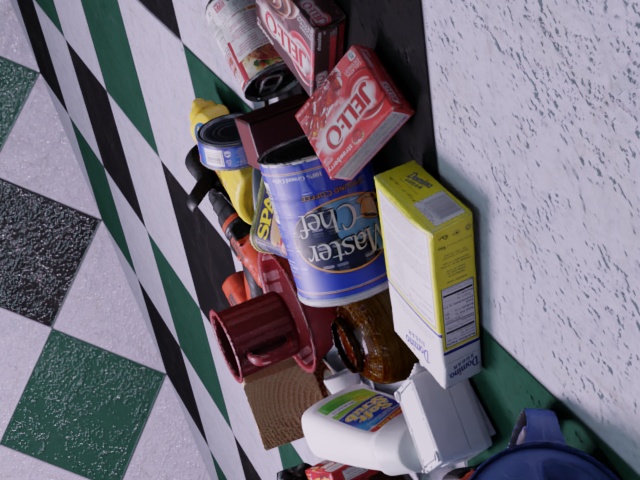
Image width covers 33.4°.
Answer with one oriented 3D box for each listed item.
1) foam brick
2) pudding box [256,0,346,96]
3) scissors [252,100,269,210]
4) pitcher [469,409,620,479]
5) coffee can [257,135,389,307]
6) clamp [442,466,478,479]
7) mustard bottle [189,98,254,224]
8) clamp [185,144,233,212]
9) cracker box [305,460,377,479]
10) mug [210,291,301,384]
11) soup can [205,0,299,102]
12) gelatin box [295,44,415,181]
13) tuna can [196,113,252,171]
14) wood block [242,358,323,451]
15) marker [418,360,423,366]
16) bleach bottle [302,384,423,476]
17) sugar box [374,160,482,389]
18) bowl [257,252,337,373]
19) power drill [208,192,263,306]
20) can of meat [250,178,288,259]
[{"bbox_3d":[-0.038,-0.110,1.073,0.053,0.078,0.051,32,142,66],"label":"foam brick"},{"bbox_3d":[-0.019,-0.199,0.968,0.113,0.039,0.090,58,161,30],"label":"pudding box"},{"bbox_3d":[-0.052,-0.117,1.153,0.096,0.016,0.202,38,-128,-71],"label":"scissors"},{"bbox_3d":[0.160,0.251,0.847,0.145,0.149,0.243,44,158,21],"label":"pitcher"},{"bbox_3d":[0.010,-0.023,0.984,0.103,0.102,0.140,26,135,66],"label":"coffee can"},{"bbox_3d":[0.156,0.290,1.031,0.165,0.036,0.210,55,163,33],"label":"clamp"},{"bbox_3d":[-0.118,-0.115,1.347,0.192,0.058,0.096,57,165,35],"label":"mustard bottle"},{"bbox_3d":[-0.127,-0.074,1.412,0.039,0.120,0.171,-48,32,25],"label":"clamp"},{"bbox_3d":[0.066,0.382,1.371,0.214,0.072,0.164,66,164,5],"label":"cracker box"},{"bbox_3d":[-0.070,0.113,1.243,0.117,0.081,0.093,32,141,64],"label":"mug"},{"bbox_3d":[-0.065,-0.198,1.063,0.102,0.068,0.068,64,163,16],"label":"soup can"},{"bbox_3d":[0.027,-0.105,0.884,0.089,0.030,0.073,-47,58,32],"label":"gelatin box"},{"bbox_3d":[-0.101,-0.116,1.246,0.086,0.086,0.034,46,151,52],"label":"tuna can"},{"bbox_3d":[-0.049,0.212,1.419,0.206,0.090,0.090,144,107,-84],"label":"wood block"},{"bbox_3d":[0.102,0.125,1.028,0.020,0.020,0.121,60,162,26],"label":"marker"},{"bbox_3d":[0.071,0.201,1.115,0.251,0.102,0.068,-10,101,67],"label":"bleach bottle"},{"bbox_3d":[0.093,0.031,0.896,0.093,0.048,0.176,50,160,47],"label":"sugar box"},{"bbox_3d":[-0.018,0.075,1.278,0.162,0.055,0.162,57,160,33],"label":"bowl"},{"bbox_3d":[-0.104,0.029,1.483,0.184,0.057,0.188,58,161,31],"label":"power drill"},{"bbox_3d":[-0.019,-0.028,1.080,0.084,0.057,0.102,19,98,52],"label":"can of meat"}]
